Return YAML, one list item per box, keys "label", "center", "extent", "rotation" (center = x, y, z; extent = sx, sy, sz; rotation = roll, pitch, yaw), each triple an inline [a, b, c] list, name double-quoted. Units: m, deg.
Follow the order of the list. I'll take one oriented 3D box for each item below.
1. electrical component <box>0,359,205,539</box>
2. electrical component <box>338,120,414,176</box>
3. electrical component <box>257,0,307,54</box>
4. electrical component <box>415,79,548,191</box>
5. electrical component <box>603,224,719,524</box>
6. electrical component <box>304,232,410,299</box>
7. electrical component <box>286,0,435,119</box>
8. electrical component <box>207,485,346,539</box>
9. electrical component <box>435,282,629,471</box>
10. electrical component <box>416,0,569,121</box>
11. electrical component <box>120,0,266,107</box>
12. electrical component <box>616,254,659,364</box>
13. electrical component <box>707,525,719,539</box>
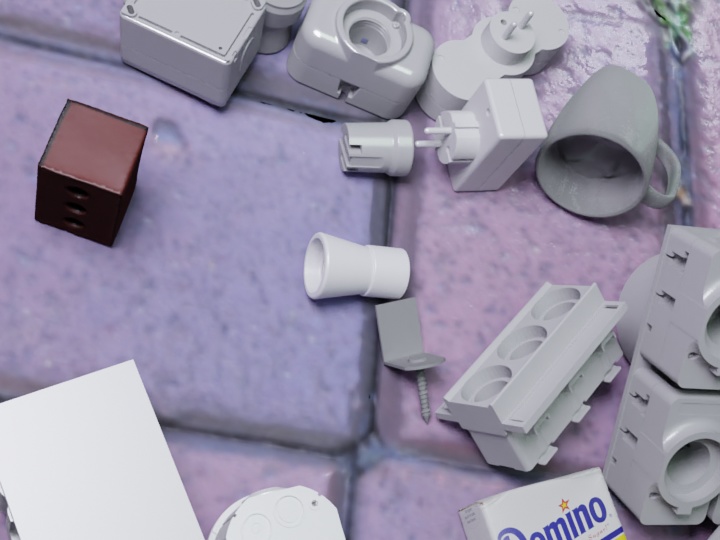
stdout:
- label: "electrical component"
  center: [-0.144, 0.139, 0.592]
  extent: [0.089, 0.061, 0.150]
  rotation: [-18, 75, -25]
- label: "electrical component"
  center: [0.011, -0.086, 0.760]
  extent: [0.046, 0.040, 0.040]
  rotation: [-1, 68, -14]
- label: "electrical component"
  center: [-0.064, -0.188, 0.767]
  extent: [0.045, 0.055, 0.045]
  rotation: [8, 65, -17]
- label: "electrical component"
  center: [0.077, -0.094, 0.760]
  extent: [0.076, 0.083, 0.047]
  rotation: [-4, 69, -21]
- label: "electrical component"
  center: [0.237, 0.072, 0.695]
  extent: [0.105, 0.060, 0.186]
  rotation: [4, 108, -18]
- label: "electrical component"
  center: [0.000, 0.000, 0.717]
  extent: [0.065, 0.044, 0.044]
  rotation: [6, 66, -22]
- label: "electrical component"
  center: [0.002, -0.158, 0.775]
  extent: [0.095, 0.059, 0.053]
  rotation: [22, 62, -10]
- label: "electrical component"
  center: [-0.047, 0.165, 0.621]
  extent: [0.080, 0.051, 0.080]
  rotation: [7, 65, -17]
- label: "electrical component"
  center: [0.119, 0.070, 0.711]
  extent: [0.121, 0.079, 0.063]
  rotation: [-44, 116, -29]
- label: "electrical component"
  center: [0.107, -0.168, 0.809]
  extent: [0.138, 0.073, 0.052]
  rotation: [-37, 83, -29]
- label: "electrical component"
  center: [-0.121, -0.164, 0.737]
  extent: [0.096, 0.061, 0.061]
  rotation: [25, 61, 1]
- label: "electrical component"
  center: [0.235, 0.036, 0.767]
  extent: [0.108, 0.060, 0.108]
  rotation: [0, 91, -17]
- label: "electrical component"
  center: [0.244, 0.194, 0.693]
  extent: [0.081, 0.063, 0.042]
  rotation: [18, 27, -29]
